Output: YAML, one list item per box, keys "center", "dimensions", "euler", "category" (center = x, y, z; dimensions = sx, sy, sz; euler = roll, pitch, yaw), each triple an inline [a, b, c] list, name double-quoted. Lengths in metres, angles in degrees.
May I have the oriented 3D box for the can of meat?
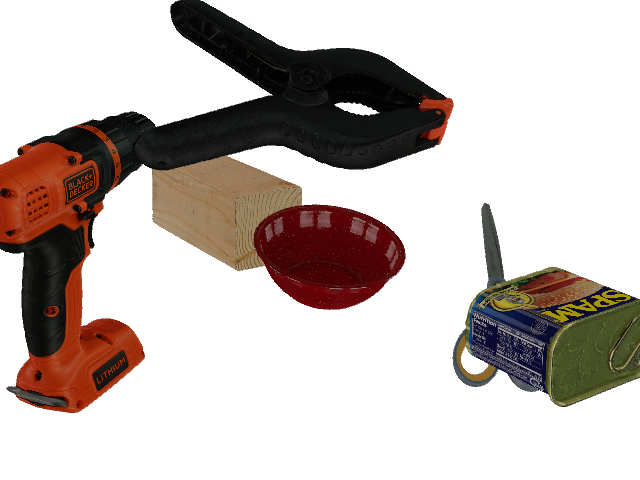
- center: [0.159, 0.060, 0.710]
  dimensions: [0.101, 0.057, 0.084]
  euler: [-14, 23, -32]
  category: "can of meat"

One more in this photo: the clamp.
- center: [-0.017, -0.071, 0.581]
  dimensions: [0.171, 0.120, 0.039]
  euler: [14, -31, 5]
  category: "clamp"

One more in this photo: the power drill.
- center: [-0.169, 0.012, 0.759]
  dimensions: [0.057, 0.188, 0.184]
  euler: [9, 24, 25]
  category: "power drill"

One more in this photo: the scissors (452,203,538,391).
- center: [0.150, 0.056, 0.999]
  dimensions: [0.096, 0.202, 0.016]
  euler: [-17, -33, -5]
  category: "scissors"

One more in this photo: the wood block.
- center: [-0.117, -0.041, 1.288]
  dimensions: [0.090, 0.090, 0.206]
  euler: [-11, 22, -34]
  category: "wood block"

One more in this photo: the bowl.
- center: [0.007, 0.025, 1.136]
  dimensions: [0.162, 0.055, 0.162]
  euler: [5, 33, -4]
  category: "bowl"
